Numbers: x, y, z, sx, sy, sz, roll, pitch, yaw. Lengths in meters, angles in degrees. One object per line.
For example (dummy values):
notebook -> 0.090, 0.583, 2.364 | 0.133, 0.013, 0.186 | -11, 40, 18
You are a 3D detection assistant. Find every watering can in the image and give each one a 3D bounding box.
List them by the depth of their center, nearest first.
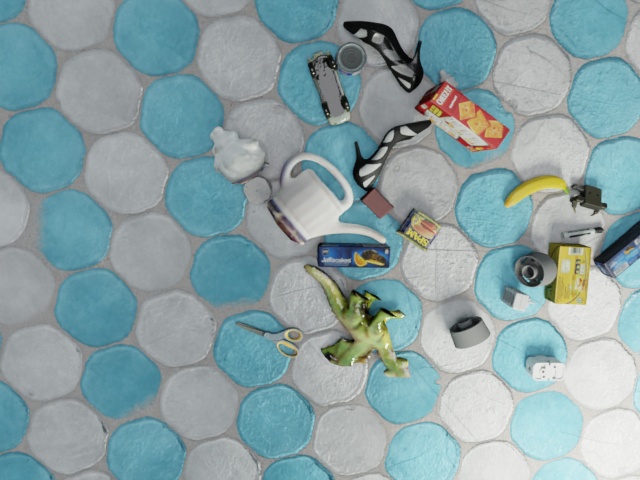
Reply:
watering can -> 0.004, -0.071, 1.404 | 0.224, 0.104, 0.346 | -40, 96, 3

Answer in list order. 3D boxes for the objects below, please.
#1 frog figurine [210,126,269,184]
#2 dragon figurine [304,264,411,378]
frog figurine -> -0.226, -0.233, 1.370 | 0.136, 0.125, 0.157 | -25, 110, 19
dragon figurine -> 0.088, 0.256, 1.453 | 0.411, 0.123, 0.240 | 29, 103, 3
